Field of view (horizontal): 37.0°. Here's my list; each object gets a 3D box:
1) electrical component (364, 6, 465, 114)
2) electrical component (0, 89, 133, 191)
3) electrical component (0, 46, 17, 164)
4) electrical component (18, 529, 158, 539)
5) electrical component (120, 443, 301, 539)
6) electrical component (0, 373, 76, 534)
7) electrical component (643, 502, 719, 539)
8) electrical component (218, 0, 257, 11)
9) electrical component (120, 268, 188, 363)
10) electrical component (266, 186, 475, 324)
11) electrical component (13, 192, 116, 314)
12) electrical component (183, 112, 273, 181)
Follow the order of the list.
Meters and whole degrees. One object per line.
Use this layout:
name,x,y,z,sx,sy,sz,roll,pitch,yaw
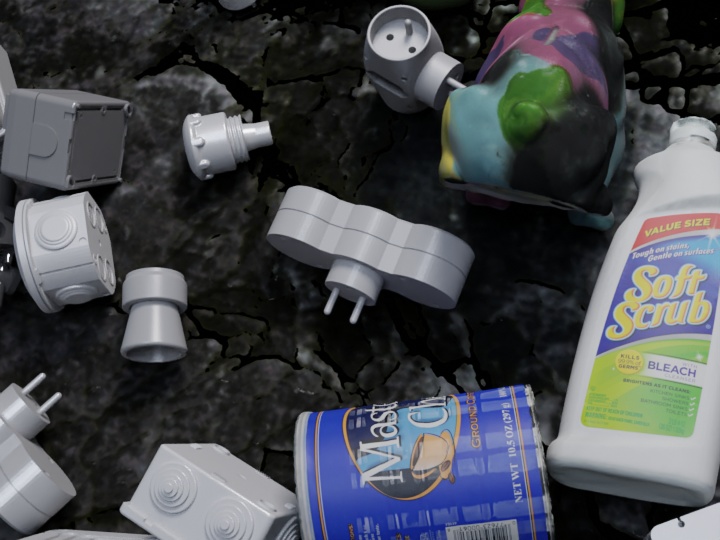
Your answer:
electrical component,0.046,-0.137,0.752,0.079,0.077,0.043,33,79,18
electrical component,-0.209,-0.096,0.771,0.061,0.096,0.061,14,102,13
electrical component,-0.304,-0.129,0.813,0.078,0.057,0.113,-22,68,0
electrical component,-0.153,0.195,0.657,0.113,0.078,0.057,1,84,9
electrical component,-0.083,0.146,0.657,0.100,0.100,0.048,28,89,17
electrical component,-0.234,0.101,0.721,0.074,0.052,0.138,-43,70,-8
electrical component,0.217,0.162,0.627,0.089,0.055,0.050,-20,68,1
electrical component,-0.103,-0.231,0.813,0.040,0.078,0.040,-10,60,18
electrical component,-0.141,0.031,0.736,0.045,0.045,0.055,-6,69,7
electrical component,0.000,0.000,0.722,0.138,0.052,0.073,19,74,15
electrical component,-0.204,-0.013,0.744,0.051,0.080,0.080,-12,69,-1
electrical component,-0.095,-0.093,0.776,0.062,0.048,0.048,-12,69,-3
